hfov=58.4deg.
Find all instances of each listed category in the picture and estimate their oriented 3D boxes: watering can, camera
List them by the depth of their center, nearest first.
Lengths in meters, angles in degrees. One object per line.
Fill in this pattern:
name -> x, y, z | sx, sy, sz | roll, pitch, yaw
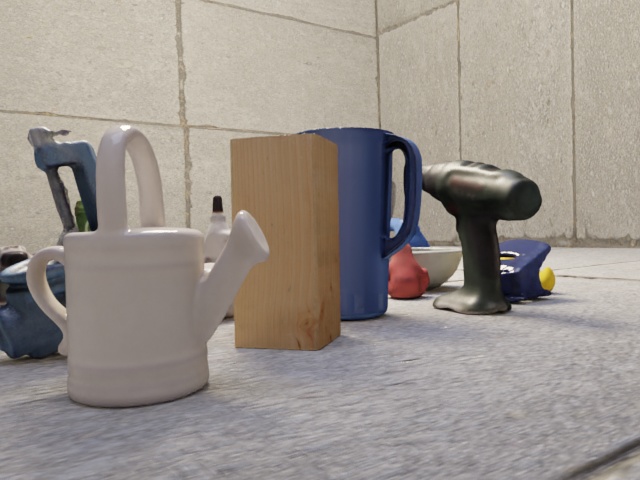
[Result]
watering can -> -0.128, 0.013, 0.424 | 0.173, 0.194, 0.100 | -2, 1, -17
camera -> -0.534, 0.059, 1.027 | 0.144, 0.101, 0.136 | -2, 1, -35

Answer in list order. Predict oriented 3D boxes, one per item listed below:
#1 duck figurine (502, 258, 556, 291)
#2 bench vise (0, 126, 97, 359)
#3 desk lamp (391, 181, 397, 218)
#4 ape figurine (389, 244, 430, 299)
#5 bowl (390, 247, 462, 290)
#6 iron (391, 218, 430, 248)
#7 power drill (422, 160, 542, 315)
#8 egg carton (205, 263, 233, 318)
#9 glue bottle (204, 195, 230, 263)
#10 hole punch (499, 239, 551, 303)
duck figurine -> 0.337, 0.045, 0.955 | 0.104, 0.086, 0.078 | 0, 2, 43
bench vise -> -0.231, 0.000, 0.594 | 0.121, 0.220, 0.208 | -1, 1, 29
desk lamp -> 0.046, -0.014, 1.103 | 0.202, 0.213, 0.118 | -1, 1, 21
ape figurine -> 0.136, 0.048, 0.927 | 0.077, 0.092, 0.076 | -1, 1, 19
bowl -> 0.177, 0.053, 1.047 | 0.167, 0.075, 0.167 | -2, 1, 0
iron -> 0.144, 0.017, 1.272 | 0.119, 0.141, 0.257 | -2, 1, -32
power drill -> 0.200, -0.009, 0.781 | 0.076, 0.208, 0.229 | -2, 1, -26
egg carton -> -0.153, 0.069, 0.794 | 0.149, 0.069, 0.108 | 0, 2, 44
glue bottle -> -0.160, 0.015, 0.912 | 0.078, 0.173, 0.037 | -1, 1, 29
hole punch -> 0.287, 0.045, 0.872 | 0.101, 0.091, 0.108 | -2, 1, -34
